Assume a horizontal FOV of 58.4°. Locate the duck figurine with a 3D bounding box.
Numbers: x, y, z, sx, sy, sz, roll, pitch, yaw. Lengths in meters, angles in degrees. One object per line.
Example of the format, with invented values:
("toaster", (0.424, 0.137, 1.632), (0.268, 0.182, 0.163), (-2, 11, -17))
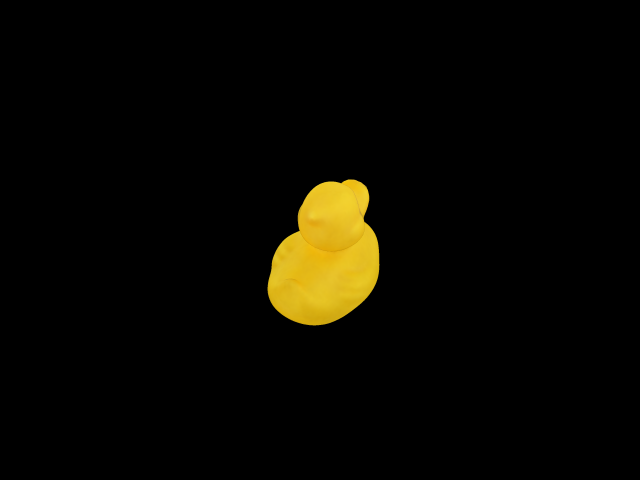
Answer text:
("duck figurine", (0.004, 0.001, 0.400), (0.077, 0.086, 0.105), (25, 54, 20))
